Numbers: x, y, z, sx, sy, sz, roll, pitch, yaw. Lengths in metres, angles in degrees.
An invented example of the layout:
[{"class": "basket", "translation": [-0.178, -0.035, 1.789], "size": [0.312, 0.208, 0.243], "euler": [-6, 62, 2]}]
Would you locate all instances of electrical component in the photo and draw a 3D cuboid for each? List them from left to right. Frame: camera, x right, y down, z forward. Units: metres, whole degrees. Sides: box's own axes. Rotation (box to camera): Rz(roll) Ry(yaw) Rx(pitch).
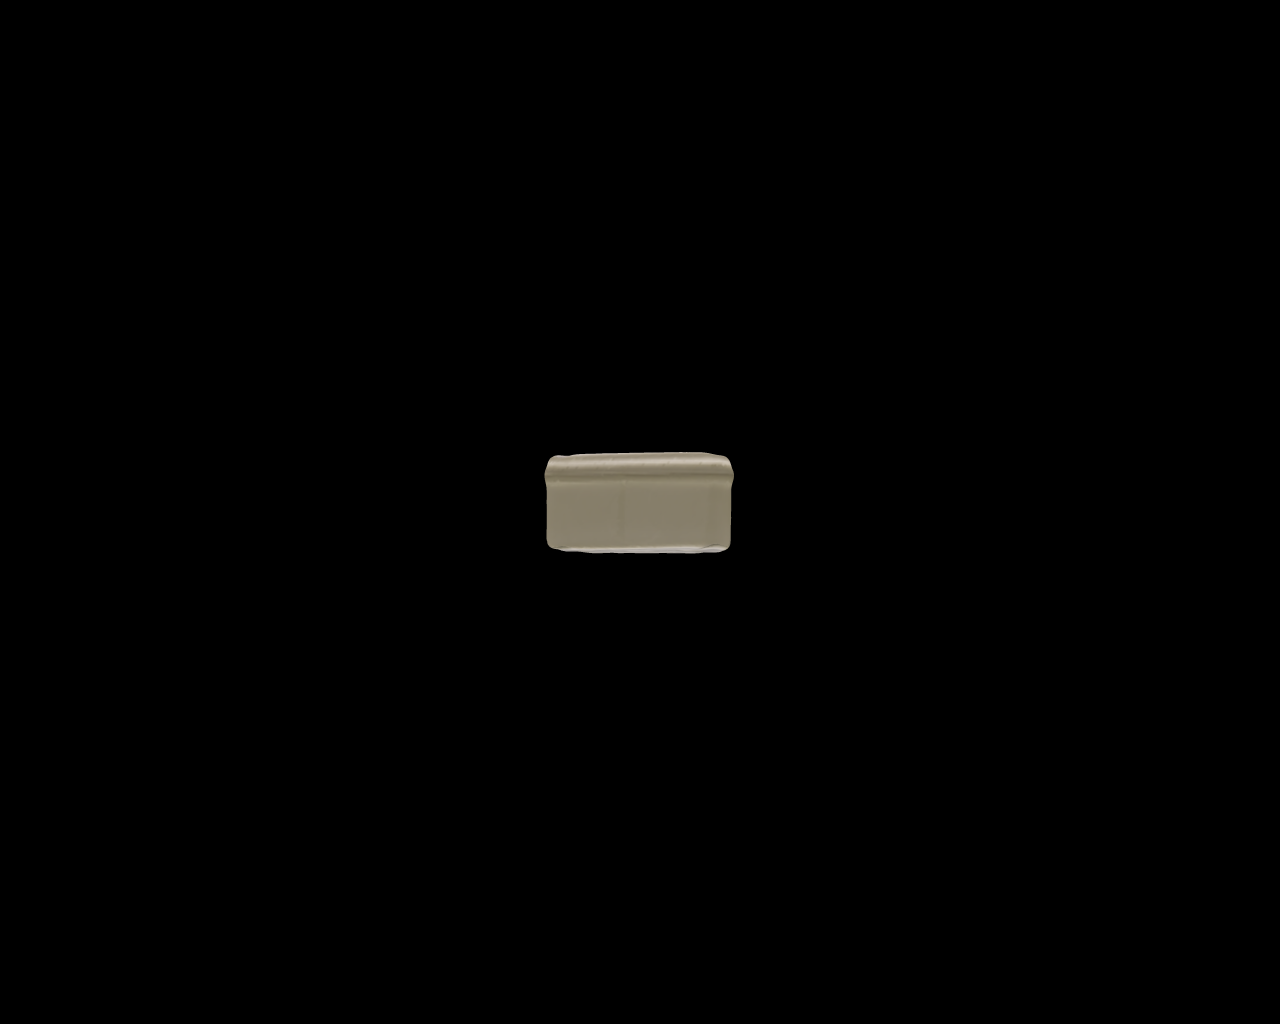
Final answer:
[{"class": "electrical component", "translation": [0.001, -0.003, 0.650], "size": [0.109, 0.056, 0.108], "euler": [0, -3, 2]}]
